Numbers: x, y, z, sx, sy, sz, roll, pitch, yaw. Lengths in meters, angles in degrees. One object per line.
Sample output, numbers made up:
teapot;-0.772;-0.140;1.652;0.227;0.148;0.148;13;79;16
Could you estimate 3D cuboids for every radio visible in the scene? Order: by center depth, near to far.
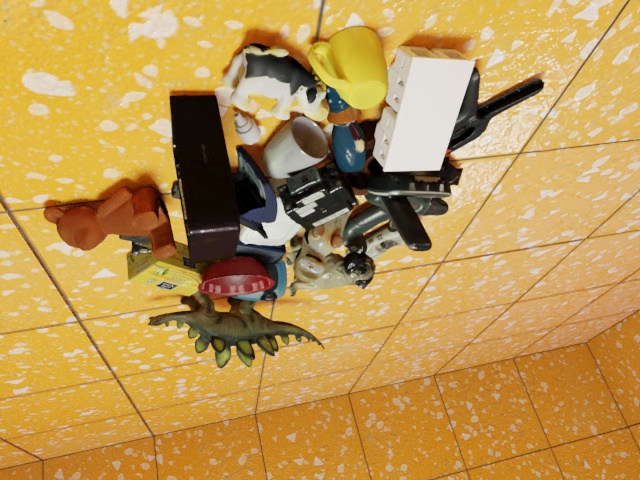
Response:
radio;-0.173;-0.087;0.791;0.073;0.229;0.131;-6;156;-16

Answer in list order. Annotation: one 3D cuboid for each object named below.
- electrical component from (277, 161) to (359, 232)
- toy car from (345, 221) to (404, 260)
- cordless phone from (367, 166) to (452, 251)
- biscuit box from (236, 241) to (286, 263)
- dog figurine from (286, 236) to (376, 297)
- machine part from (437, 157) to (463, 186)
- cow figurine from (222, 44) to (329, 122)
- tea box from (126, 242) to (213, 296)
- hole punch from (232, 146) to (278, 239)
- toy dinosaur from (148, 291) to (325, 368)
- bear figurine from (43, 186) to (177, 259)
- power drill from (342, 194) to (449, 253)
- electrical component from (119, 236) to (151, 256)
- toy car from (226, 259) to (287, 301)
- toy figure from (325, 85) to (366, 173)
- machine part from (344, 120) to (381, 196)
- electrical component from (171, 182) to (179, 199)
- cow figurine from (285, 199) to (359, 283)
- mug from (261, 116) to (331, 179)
electrical component;-0.005;-0.078;0.935;0.115;0.058;0.134;-26;156;9
toy car;0.153;0.003;1.302;0.202;0.056;0.073;-30;149;24
cordless phone;0.178;-0.059;0.949;0.146;0.184;0.088;0;141;-28
biscuit box;-0.168;0.002;1.133;0.202;0.059;0.063;12;142;-41
dog figurine;0.029;0.052;1.213;0.191;0.172;0.121;-3;122;4
machine part;0.238;-0.141;1.086;0.084;0.039;0.138;-14;162;39
cow figurine;-0.046;-0.227;0.771;0.167;0.068;0.098;5;140;-34
tea box;-0.316;0.059;1.154;0.098;0.068;0.169;-31;150;25
hole punch;-0.123;-0.085;0.931;0.092;0.142;0.115;-43;152;6
toy dinosaur;-0.200;0.223;1.378;0.471;0.198;0.105;4;150;-29
bear figurine;-0.363;-0.021;0.926;0.196;0.132;0.120;-18;137;-7
power drill;0.148;-0.050;1.180;0.207;0.086;0.232;-31;147;34
electrical component;-0.340;-0.011;1.036;0.102;0.045;0.078;-33;149;29
toy car;-0.161;0.096;1.270;0.162;0.109;0.103;-1;168;-9
toy figure;0.039;-0.185;0.867;0.064;0.058;0.154;0;123;20
machine part;0.106;-0.154;0.992;0.179;0.056;0.179;-13;151;-7
electrical component;-0.236;-0.089;0.971;0.063;0.021;0.094;11;143;-40
cow figurine;-0.002;-0.003;1.086;0.085;0.195;0.127;27;157;-13
mug;-0.042;-0.148;0.914;0.107;0.081;0.109;-27;162;39
